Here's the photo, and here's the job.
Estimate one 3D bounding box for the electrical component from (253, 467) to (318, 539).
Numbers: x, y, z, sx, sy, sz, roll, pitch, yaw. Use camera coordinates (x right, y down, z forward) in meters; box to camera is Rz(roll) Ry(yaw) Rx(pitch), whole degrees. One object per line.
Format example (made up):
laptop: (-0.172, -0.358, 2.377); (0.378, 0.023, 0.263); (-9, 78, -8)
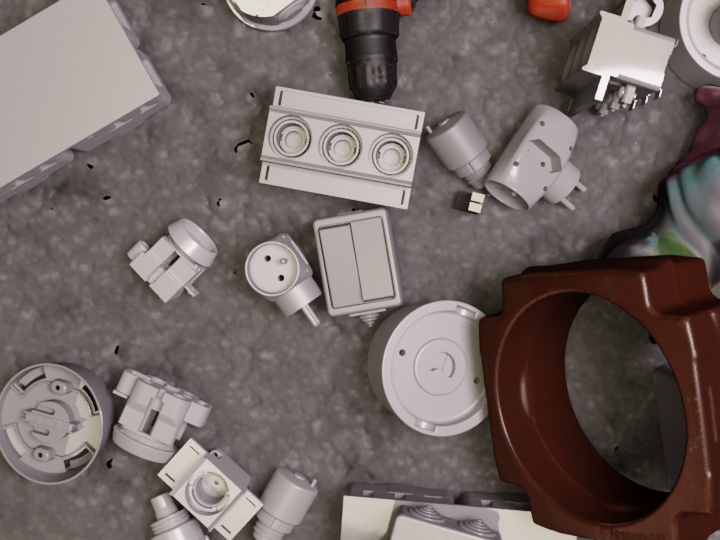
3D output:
electrical component: (-0.067, 0.202, 0.902); (0.040, 0.040, 0.078); (29, 93, 2)

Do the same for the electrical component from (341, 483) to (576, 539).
electrical component: (0.078, 0.238, 0.885); (0.186, 0.060, 0.105); (4, 92, 3)

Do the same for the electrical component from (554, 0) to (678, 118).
electrical component: (0.197, -0.159, 0.836); (0.063, 0.121, 0.078); (17, 93, 0)

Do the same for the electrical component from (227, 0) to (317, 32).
electrical component: (-0.075, -0.240, 0.884); (0.080, 0.051, 0.080); (0, 92, 3)

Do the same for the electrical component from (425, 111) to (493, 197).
electrical component: (0.088, -0.094, 0.885); (0.040, 0.040, 0.078); (-36, 107, 4)

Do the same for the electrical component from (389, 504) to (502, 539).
electrical component: (0.060, 0.236, 0.830); (0.100, 0.048, 0.099); (15, 92, 3)

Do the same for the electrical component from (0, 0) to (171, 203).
electrical component: (-0.265, -0.141, 0.893); (0.186, 0.060, 0.105); (-29, 90, 4)

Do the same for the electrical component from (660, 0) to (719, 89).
electrical component: (0.301, -0.197, 0.859); (0.108, 0.060, 0.108); (0, 92, 3)

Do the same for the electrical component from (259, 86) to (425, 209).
electrical component: (-0.014, -0.099, 0.879); (0.121, 0.063, 0.078); (10, 92, 3)

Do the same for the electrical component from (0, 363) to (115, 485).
electrical component: (-0.254, 0.125, 0.899); (0.099, 0.064, 0.099); (0, 92, 3)

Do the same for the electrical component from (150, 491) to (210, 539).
electrical component: (-0.157, 0.218, 0.907); (0.048, 0.048, 0.062); (-25, 83, 4)

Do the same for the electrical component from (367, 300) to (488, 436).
electrical component: (0.058, 0.077, 0.876); (0.108, 0.060, 0.108); (-1, 92, -19)

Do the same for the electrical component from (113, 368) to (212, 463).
electrical component: (-0.171, 0.124, 0.898); (0.078, 0.058, 0.057); (24, 90, 2)

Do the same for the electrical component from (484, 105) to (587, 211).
electrical component: (0.152, -0.080, 0.877); (0.079, 0.043, 0.077); (37, 79, -18)

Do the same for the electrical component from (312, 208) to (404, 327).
electrical component: (0.000, 0.000, 0.882); (0.062, 0.061, 0.096); (-10, 91, 4)

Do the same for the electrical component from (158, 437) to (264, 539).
electrical component: (-0.121, 0.179, 0.893); (0.081, 0.064, 0.042); (43, 94, 2)

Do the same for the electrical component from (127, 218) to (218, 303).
electrical component: (-0.153, -0.010, 0.899); (0.055, 0.048, 0.066); (-43, 89, 11)

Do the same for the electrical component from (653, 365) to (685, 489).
electrical component: (0.278, 0.131, 0.847); (0.056, 0.108, 0.108); (-8, 91, 1)

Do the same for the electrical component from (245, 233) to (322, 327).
electrical component: (-0.057, 0.013, 0.878); (0.043, 0.077, 0.079); (-35, 90, 3)
